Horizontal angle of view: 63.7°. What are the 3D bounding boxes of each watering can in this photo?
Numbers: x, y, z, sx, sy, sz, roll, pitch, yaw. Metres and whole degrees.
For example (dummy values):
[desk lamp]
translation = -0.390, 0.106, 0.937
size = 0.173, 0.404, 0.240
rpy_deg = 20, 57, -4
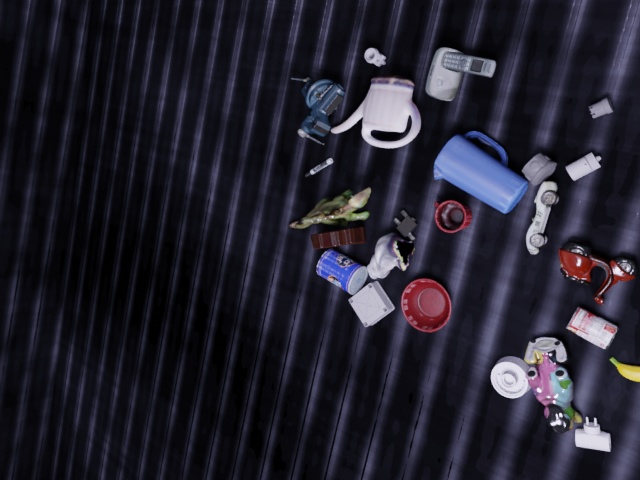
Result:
[watering can]
translation = 0.177, -0.413, 1.638
size = 0.350, 0.104, 0.223
rpy_deg = 19, 101, 41

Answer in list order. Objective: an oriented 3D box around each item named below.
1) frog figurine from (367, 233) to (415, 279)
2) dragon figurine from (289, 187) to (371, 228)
[frog figurine]
translation = 0.201, 0.051, 1.621
size = 0.158, 0.121, 0.140
rpy_deg = -22, 47, 41
[dragon figurine]
translation = 0.005, -0.084, 1.676
size = 0.406, 0.244, 0.122
rpy_deg = -21, 86, 30
